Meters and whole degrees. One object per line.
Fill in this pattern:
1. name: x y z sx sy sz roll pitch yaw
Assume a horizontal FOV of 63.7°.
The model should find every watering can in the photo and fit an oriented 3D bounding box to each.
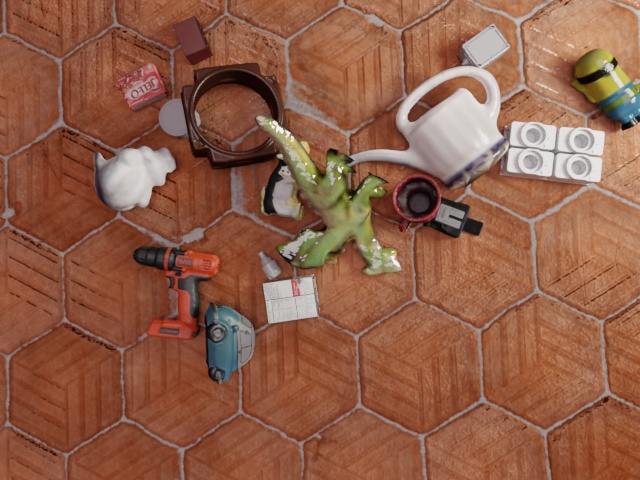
1. watering can: 0.233 -0.197 1.067 0.345 0.105 0.225 -38 88 14

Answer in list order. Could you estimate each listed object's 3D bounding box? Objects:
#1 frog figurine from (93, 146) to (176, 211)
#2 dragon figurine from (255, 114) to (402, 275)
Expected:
1. frog figurine: -0.383 -0.129 1.082 0.159 0.125 0.134 -7 121 -6
2. dragon figurine: 0.003 -0.052 1.027 0.408 0.123 0.242 27 92 -16
